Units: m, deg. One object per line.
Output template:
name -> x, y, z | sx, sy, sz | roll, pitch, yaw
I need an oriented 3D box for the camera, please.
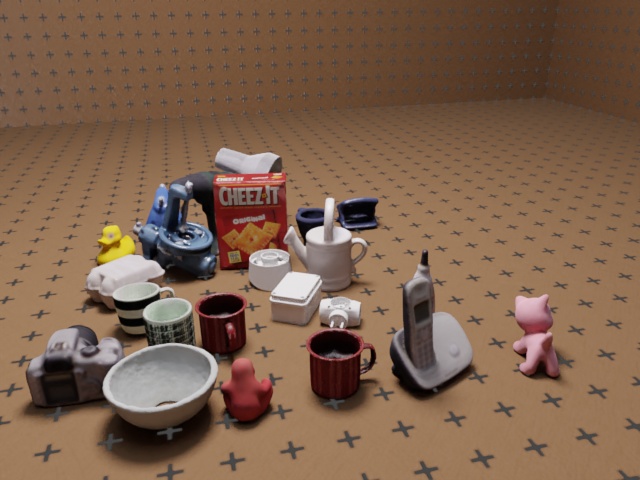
camera -> -0.390, 0.188, 0.937 | 0.143, 0.101, 0.136 | -5, 24, -11

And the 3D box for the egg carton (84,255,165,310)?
egg carton -> -0.413, 0.085, 1.216 | 0.107, 0.069, 0.151 | 16, 28, 33

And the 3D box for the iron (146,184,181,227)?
iron -> -0.410, -0.078, 1.505 | 0.119, 0.141, 0.257 | -6, 24, -13

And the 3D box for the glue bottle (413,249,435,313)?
glue bottle -> 0.186, 0.097, 1.045 | 0.037, 0.173, 0.078 | 12, 26, 27

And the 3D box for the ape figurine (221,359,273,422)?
ape figurine -> -0.113, 0.220, 0.867 | 0.077, 0.092, 0.076 | 3, 24, 9

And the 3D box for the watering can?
watering can -> 0.011, 0.005, 1.236 | 0.173, 0.194, 0.100 | -7, 24, -15

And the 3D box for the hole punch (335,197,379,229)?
hole punch -> 0.100, -0.086, 1.578 | 0.109, 0.091, 0.101 | -5, 24, -11

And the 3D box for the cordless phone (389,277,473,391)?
cordless phone -> 0.184, 0.139, 0.933 | 0.148, 0.185, 0.093 | -20, 30, -38

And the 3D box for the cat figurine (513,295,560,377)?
cat figurine -> 0.373, 0.152, 0.984 | 0.067, 0.118, 0.128 | 1, 23, 4

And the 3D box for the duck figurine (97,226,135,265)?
duck figurine -> -0.495, 0.006, 1.382 | 0.077, 0.086, 0.105 | 9, 25, 22

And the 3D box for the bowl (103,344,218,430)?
bowl -> -0.235, 0.231, 0.865 | 0.167, 0.075, 0.167 | 0, 23, 0

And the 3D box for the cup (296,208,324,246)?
cup -> -0.022, -0.027, 1.439 | 0.092, 0.095, 0.117 | -15, 27, -30

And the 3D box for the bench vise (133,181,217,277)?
bench vise -> -0.338, -0.027, 1.285 | 0.207, 0.220, 0.121 | 2, 23, 5

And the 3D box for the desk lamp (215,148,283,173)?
desk lamp -> -0.204, -0.141, 1.556 | 0.202, 0.214, 0.118 | 7, 24, 16

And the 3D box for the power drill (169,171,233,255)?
power drill -> -0.272, -0.072, 1.403 | 0.075, 0.208, 0.230 | 12, 26, 26
